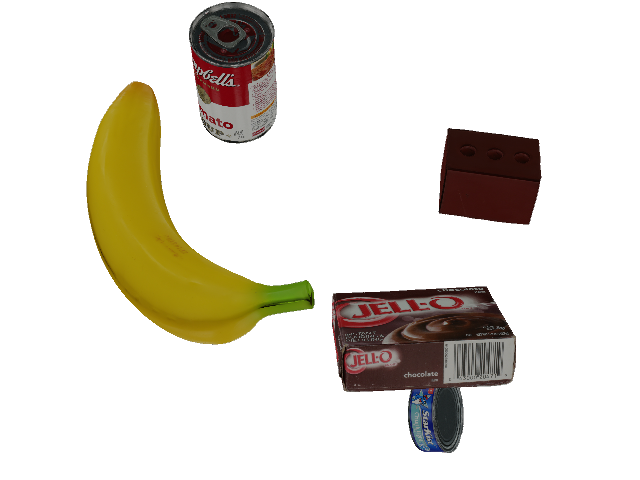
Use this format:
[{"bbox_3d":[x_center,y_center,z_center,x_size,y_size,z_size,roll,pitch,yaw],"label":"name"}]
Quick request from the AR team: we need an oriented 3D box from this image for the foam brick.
[{"bbox_3d":[0.138,-0.052,0.875,0.078,0.051,0.053,7,44,2],"label":"foam brick"}]

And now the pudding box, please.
[{"bbox_3d":[0.066,0.064,0.714,0.113,0.039,0.090,-1,20,-3],"label":"pudding box"}]

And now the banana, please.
[{"bbox_3d":[-0.076,-0.010,0.512,0.069,0.037,0.198,-27,47,-15],"label":"banana"}]

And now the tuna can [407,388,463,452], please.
[{"bbox_3d":[0.129,0.194,1.194,0.034,0.086,0.086,-5,-2,29],"label":"tuna can"}]

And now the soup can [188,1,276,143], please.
[{"bbox_3d":[-0.071,-0.137,0.883,0.068,0.068,0.102,0,-32,-1],"label":"soup can"}]
